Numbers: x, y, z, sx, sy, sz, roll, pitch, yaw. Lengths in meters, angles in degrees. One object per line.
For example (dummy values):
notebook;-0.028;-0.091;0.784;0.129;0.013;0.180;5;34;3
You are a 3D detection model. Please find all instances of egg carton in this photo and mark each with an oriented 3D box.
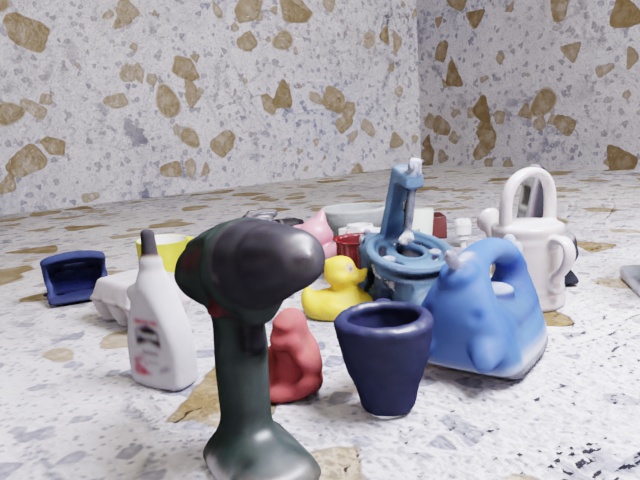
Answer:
egg carton;-0.265;0.086;0.853;0.149;0.069;0.107;6;15;41

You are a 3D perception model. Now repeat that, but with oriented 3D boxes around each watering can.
watering can;0.286;-0.005;0.808;0.101;0.194;0.172;-14;15;-42

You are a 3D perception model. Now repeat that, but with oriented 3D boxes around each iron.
iron;0.195;0.058;0.650;0.118;0.141;0.259;4;14;36

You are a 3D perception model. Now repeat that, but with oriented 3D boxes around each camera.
camera;-0.097;-0.018;1.252;0.137;0.101;0.143;-7;11;-16

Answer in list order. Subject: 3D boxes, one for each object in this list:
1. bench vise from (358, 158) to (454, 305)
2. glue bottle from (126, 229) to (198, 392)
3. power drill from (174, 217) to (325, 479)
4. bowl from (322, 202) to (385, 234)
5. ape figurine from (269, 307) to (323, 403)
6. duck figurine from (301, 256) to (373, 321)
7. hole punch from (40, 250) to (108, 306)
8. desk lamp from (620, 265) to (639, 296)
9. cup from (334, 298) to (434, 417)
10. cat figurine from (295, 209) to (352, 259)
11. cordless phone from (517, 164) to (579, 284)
bench vise;0.098;-0.005;0.805;0.122;0.220;0.206;-12;14;-37
glue bottle;-0.176;0.073;0.615;0.078;0.173;0.037;2;12;26
power drill;-0.052;0.082;0.436;0.076;0.208;0.228;-10;12;-28
bowl;0.086;-0.046;1.404;0.167;0.075;0.167;-4;11;1
ape figurine;-0.030;0.113;0.575;0.077;0.092;0.076;6;15;42
duck figurine;0.024;0.065;0.818;0.104;0.086;0.077;-3;11;2
hole punch;-0.429;0.058;0.998;0.109;0.091;0.100;-9;12;-24
desk lamp;0.489;-0.025;0.790;0.117;0.213;0.203;-1;11;12
cup;0.062;0.111;0.547;0.091;0.095;0.118;-3;11;5
cat figurine;0.010;0.004;1.059;0.127;0.118;0.067;5;14;40
cordless phone;0.349;-0.025;0.914;0.094;0.185;0.147;-5;11;-4
